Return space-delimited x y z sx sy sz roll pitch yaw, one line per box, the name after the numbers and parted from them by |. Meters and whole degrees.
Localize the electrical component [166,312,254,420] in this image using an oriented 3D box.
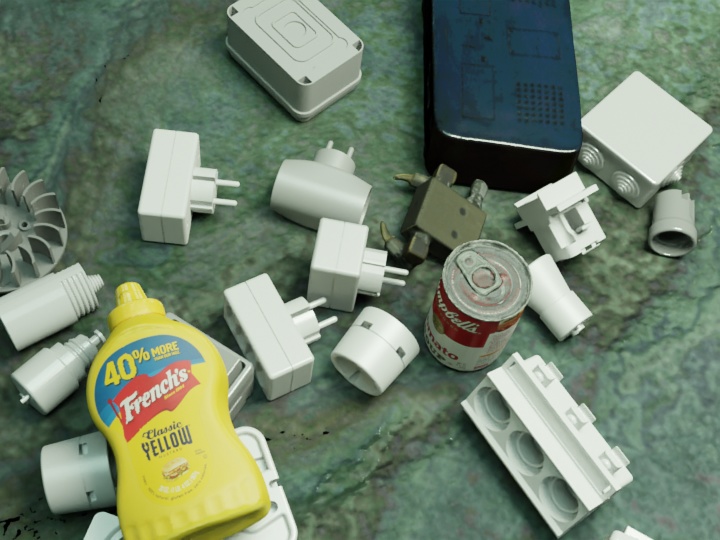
-0.135 0.078 0.810 0.096 0.061 0.061 31 63 10 | electrical component

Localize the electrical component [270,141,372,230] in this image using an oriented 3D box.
-0.027 -0.076 0.913 0.077 0.043 0.079 17 61 3 | electrical component

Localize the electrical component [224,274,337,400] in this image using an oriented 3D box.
-0.056 0.045 0.844 0.076 0.047 0.083 -23 67 -18 | electrical component

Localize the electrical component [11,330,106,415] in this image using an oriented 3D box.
-0.226 0.074 0.814 0.040 0.040 0.078 41 66 15 | electrical component

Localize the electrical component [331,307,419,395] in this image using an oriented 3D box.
0.010 0.064 0.838 0.055 0.055 0.047 36 68 12 | electrical component

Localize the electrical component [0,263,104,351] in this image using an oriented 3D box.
-0.238 0.026 0.837 0.081 0.043 0.043 -28 68 -19 | electrical component

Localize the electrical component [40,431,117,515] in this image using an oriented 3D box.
-0.200 0.146 0.772 0.047 0.055 0.055 -11 64 -8 | electrical component

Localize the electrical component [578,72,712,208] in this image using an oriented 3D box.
0.248 -0.115 0.961 0.100 0.048 0.100 42 66 15 | electrical component

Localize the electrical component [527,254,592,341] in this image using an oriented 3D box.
0.159 0.025 0.882 0.044 0.044 0.065 -33 75 -21 | electrical component

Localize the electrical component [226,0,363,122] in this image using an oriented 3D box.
-0.059 -0.198 0.967 0.078 0.057 0.113 -38 72 -22 | electrical component

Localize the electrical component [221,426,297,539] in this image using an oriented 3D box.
-0.083 0.168 0.769 0.054 0.059 0.095 -17 65 -14 | electrical component

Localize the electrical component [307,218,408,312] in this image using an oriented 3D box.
0.000 0.000 0.863 0.077 0.065 0.047 11 62 -1 | electrical component

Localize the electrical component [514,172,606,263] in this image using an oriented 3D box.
0.169 -0.041 0.903 0.042 0.081 0.063 -28 91 -18 | electrical component

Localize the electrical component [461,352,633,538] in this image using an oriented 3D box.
0.142 0.128 0.811 0.063 0.078 0.121 -19 64 -39 | electrical component

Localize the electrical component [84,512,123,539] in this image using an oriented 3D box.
-0.148 0.208 0.743 0.089 0.055 0.050 18 62 4 | electrical component

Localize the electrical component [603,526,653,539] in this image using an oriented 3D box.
0.198 0.226 0.767 0.096 0.061 0.061 22 62 6 | electrical component

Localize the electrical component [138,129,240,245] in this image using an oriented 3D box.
-0.139 -0.067 0.894 0.076 0.047 0.083 6 62 -3 | electrical component

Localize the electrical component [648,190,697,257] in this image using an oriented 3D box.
0.271 -0.041 0.930 0.040 0.040 0.046 13 57 1 | electrical component
